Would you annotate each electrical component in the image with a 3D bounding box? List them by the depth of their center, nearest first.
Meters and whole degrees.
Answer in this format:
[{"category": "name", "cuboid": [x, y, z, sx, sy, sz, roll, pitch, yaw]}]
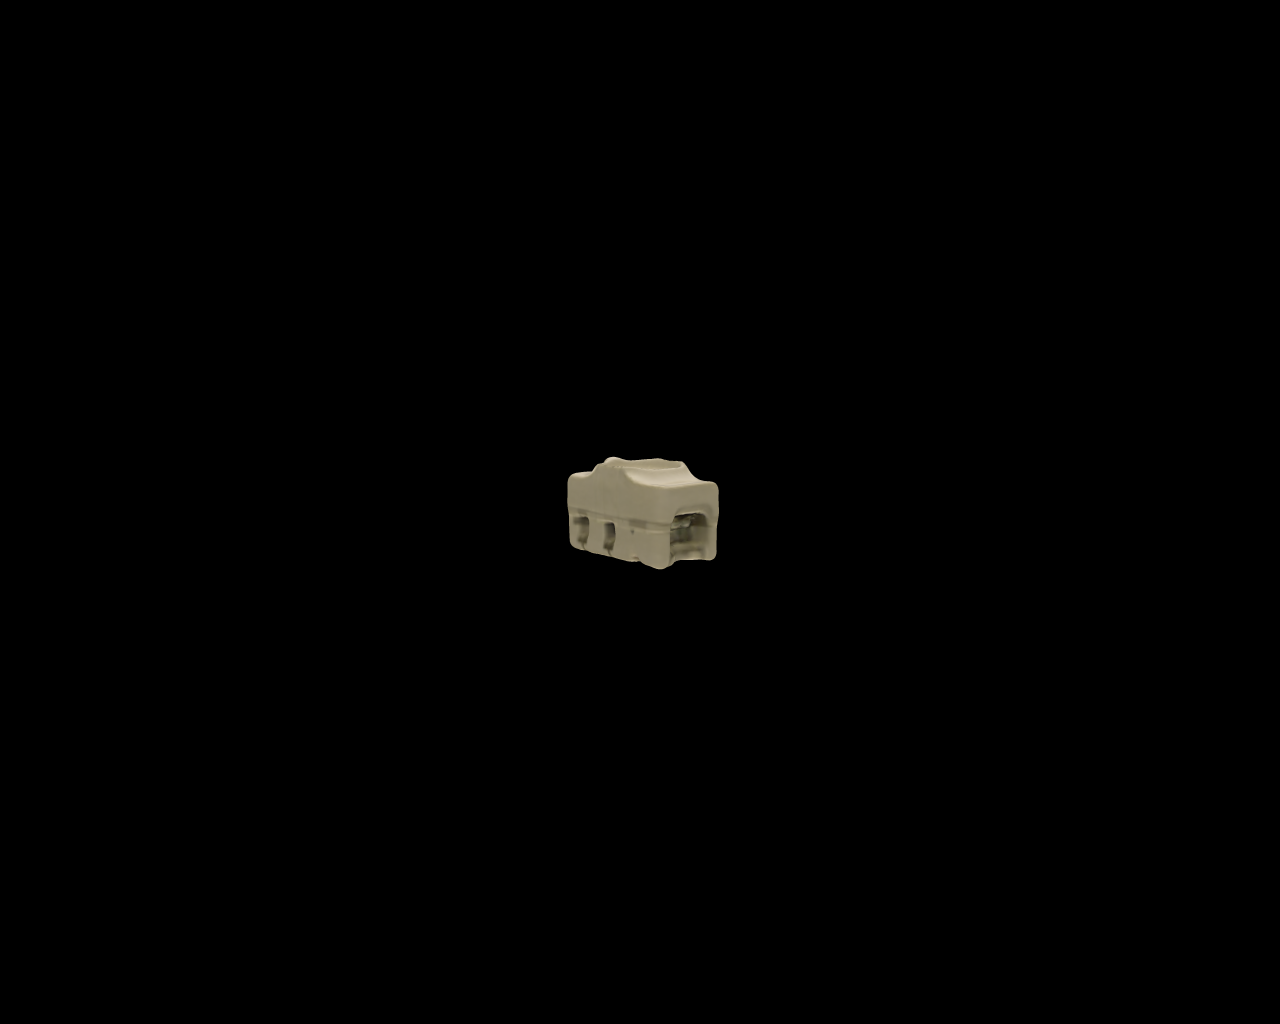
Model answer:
[{"category": "electrical component", "cuboid": [0.001, -0.003, 0.650, 0.050, 0.055, 0.089, -7, 12, -39]}]
